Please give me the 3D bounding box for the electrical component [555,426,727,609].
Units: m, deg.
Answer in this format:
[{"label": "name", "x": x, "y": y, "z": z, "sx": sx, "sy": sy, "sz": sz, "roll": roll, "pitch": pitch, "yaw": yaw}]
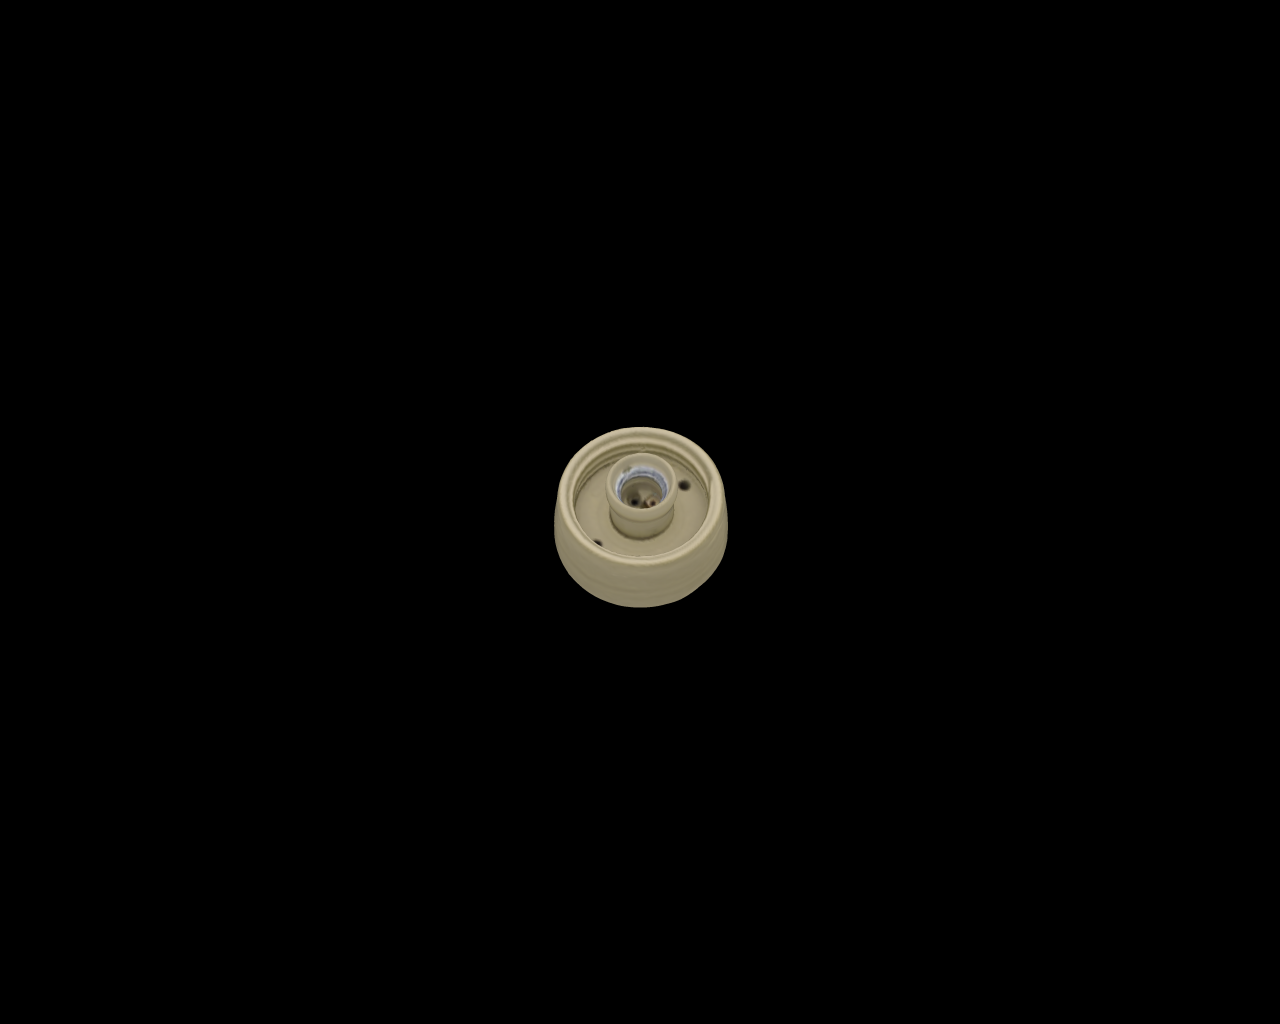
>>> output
[{"label": "electrical component", "x": 0.001, "y": -0.003, "z": 0.650, "sx": 0.108, "sy": 0.108, "sz": 0.060, "roll": 0, "pitch": -32, "yaw": 0}]
